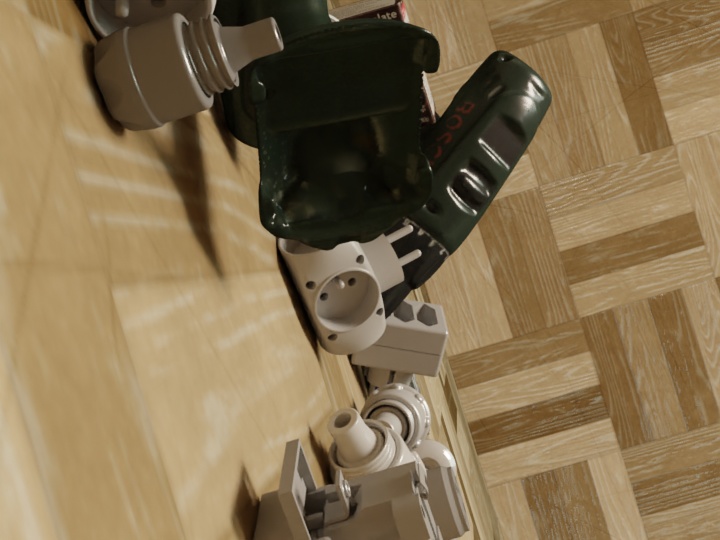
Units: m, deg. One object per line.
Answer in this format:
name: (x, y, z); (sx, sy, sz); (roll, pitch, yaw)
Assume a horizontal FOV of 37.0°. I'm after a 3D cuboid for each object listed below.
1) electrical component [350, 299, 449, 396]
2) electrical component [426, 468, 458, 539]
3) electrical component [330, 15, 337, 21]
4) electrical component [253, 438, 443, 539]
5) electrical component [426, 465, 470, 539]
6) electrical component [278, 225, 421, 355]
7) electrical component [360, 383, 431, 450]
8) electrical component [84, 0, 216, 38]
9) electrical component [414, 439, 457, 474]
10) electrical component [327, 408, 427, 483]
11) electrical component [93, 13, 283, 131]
electrical component: (0.024, 0.064, 0.806); (0.047, 0.066, 0.076); (-95, -164, -66)
electrical component: (0.039, 0.163, 0.719); (0.081, 0.043, 0.043); (-100, 171, -57)
electrical component: (-0.044, -0.128, 0.686); (0.081, 0.043, 0.043); (-19, -93, 53)
electrical component: (-0.001, 0.101, 0.388); (0.042, 0.064, 0.081); (-93, 165, -73)
electrical component: (0.035, 0.147, 0.659); (0.045, 0.055, 0.045); (-17, 90, -85)
electrical component: (0.000, 0.000, 0.641); (0.044, 0.079, 0.077); (48, -18, 54)
electrical component: (0.020, 0.102, 0.714); (0.062, 0.048, 0.048); (-12, 84, -78)
electrical component: (-0.082, -0.130, 0.378); (0.079, 0.044, 0.077); (67, 8, -51)
electrical component: (0.051, 0.157, 0.864); (0.062, 0.048, 0.048); (123, -50, -87)
electrical component: (0.003, 0.098, 0.558); (0.048, 0.048, 0.062); (-100, 164, -54)
electrical component: (-0.057, -0.071, 0.364); (0.035, 0.061, 0.035); (-17, 90, -85)
